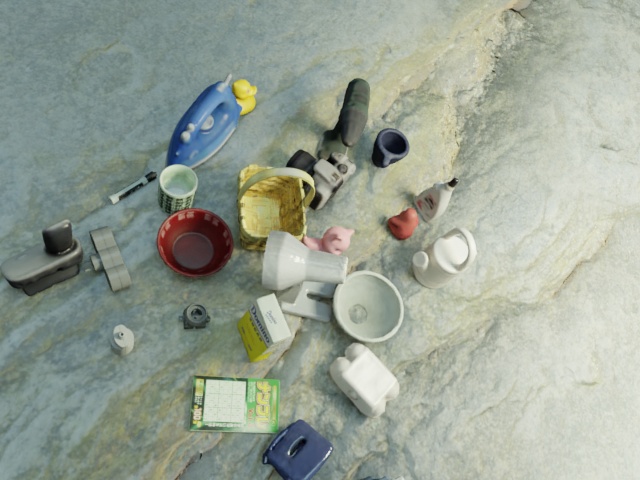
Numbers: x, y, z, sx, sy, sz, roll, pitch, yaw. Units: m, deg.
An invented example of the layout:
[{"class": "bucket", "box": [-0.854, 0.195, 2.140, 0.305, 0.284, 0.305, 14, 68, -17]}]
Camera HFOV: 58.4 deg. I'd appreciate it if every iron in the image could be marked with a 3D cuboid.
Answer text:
[{"class": "iron", "box": [-0.274, -0.269, 1.320, 0.119, 0.141, 0.258, 30, 60, -4]}]

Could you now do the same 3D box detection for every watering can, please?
[{"class": "watering can", "box": [0.298, 0.042, 1.349, 0.173, 0.194, 0.101, -32, 80, -28]}]

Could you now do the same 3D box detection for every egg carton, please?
[{"class": "egg carton", "box": [0.095, 0.302, 1.231, 0.150, 0.069, 0.107, 46, 60, 5]}]

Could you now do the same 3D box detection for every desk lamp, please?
[{"class": "desk lamp", "box": [-0.037, 0.075, 1.205, 0.203, 0.213, 0.118, 15, 62, -12]}]

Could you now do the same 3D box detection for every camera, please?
[{"class": "camera", "box": [-0.002, -0.171, 1.394, 0.137, 0.100, 0.143, 41, 60, 2]}]

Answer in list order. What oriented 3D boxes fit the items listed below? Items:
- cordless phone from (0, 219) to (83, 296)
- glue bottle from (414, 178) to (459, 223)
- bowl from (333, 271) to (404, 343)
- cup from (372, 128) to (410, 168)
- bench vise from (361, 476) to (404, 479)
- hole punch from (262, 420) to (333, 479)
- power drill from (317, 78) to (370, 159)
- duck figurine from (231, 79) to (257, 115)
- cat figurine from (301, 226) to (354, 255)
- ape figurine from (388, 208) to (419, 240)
[{"class": "cordless phone", "box": [-0.526, 0.020, 1.075, 0.148, 0.185, 0.094, -34, 81, -28]}, {"class": "glue bottle", "box": [0.298, -0.111, 1.430, 0.037, 0.173, 0.078, -28, 78, -27]}, {"class": "bowl", "box": [0.099, 0.158, 1.295, 0.168, 0.074, 0.167, 8, 64, -16]}, {"class": "cup", "box": [0.169, -0.218, 1.479, 0.092, 0.095, 0.118, 25, 61, -7]}, {"class": "bench vise", "box": [0.075, 0.487, 1.053, 0.121, 0.219, 0.208, 47, 61, 6]}, {"class": "hole punch", "box": [-0.044, 0.416, 1.118, 0.101, 0.091, 0.109, 45, 60, 4]}, {"class": "power drill", "box": [0.063, -0.274, 1.402, 0.076, 0.208, 0.230, 18, 62, -10]}, {"class": "duck figurine", "box": [-0.205, -0.363, 1.419, 0.105, 0.086, 0.077, -4, 68, -21]}, {"class": "cat figurine", "box": [0.012, 0.005, 1.309, 0.128, 0.117, 0.067, 3, 66, -18]}, {"class": "ape figurine", "box": [0.213, -0.048, 1.419, 0.078, 0.092, 0.076, 13, 63, -13]}]
